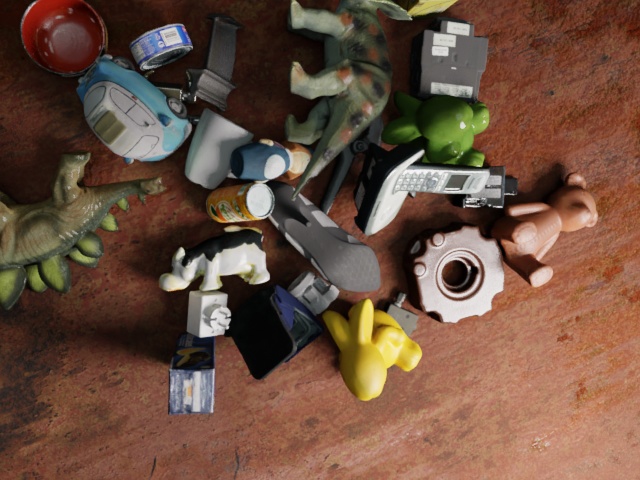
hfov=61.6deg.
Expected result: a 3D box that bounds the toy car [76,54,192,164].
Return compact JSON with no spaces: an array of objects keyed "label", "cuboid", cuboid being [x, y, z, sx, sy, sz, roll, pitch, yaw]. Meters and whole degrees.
[{"label":"toy car","cuboid":[-0.267,-0.171,0.747,0.109,0.103,0.161,-33,116,24]}]

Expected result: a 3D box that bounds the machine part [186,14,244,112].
[{"label":"machine part","cuboid":[-0.155,-0.271,0.807,0.084,0.039,0.138,17,83,-52]}]

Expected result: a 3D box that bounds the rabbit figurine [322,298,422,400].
[{"label":"rabbit figurine","cuboid":[0.077,0.169,0.830,0.122,0.173,0.162,-20,101,20]}]

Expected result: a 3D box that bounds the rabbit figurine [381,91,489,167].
[{"label":"rabbit figurine","cuboid":[0.181,-0.178,0.811,0.159,0.170,0.121,18,88,13]}]

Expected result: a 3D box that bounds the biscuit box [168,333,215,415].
[{"label":"biscuit box","cuboid":[-0.182,0.185,0.779,0.059,0.203,0.062,1,94,-12]}]

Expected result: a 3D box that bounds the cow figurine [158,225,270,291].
[{"label":"cow figurine","cuboid":[-0.168,0.030,0.834,0.167,0.068,0.098,-6,92,-13]}]

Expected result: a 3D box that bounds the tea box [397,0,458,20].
[{"label":"tea box","cuboid":[0.159,-0.439,0.827,0.068,0.098,0.169,-9,99,-9]}]

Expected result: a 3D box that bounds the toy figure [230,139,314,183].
[{"label":"toy figure","cuboid":[-0.061,-0.120,0.816,0.154,0.064,0.058,-12,63,-39]}]

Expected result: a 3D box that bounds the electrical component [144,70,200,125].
[{"label":"electrical component","cuboid":[-0.230,-0.213,0.811,0.102,0.045,0.078,-3,125,-7]}]

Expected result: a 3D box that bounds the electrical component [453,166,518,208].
[{"label":"electrical component","cuboid":[0.289,-0.089,0.914,0.119,0.048,0.074,4,96,-9]}]

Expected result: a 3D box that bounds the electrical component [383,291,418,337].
[{"label":"electrical component","cuboid":[0.137,0.137,0.924,0.063,0.021,0.094,23,91,-12]}]

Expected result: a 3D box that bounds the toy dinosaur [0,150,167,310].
[{"label":"toy dinosaur","cuboid":[-0.447,-0.006,0.764,0.472,0.105,0.198,-14,102,-4]}]

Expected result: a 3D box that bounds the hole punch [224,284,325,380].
[{"label":"hole punch","cuboid":[-0.070,0.139,0.843,0.142,0.092,0.116,-45,70,34]}]

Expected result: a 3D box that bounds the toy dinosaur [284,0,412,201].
[{"label":"toy dinosaur","cuboid":[0.045,-0.252,0.788,0.192,0.131,0.404,1,86,-4]}]

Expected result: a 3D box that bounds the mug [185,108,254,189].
[{"label":"mug","cuboid":[-0.152,-0.129,0.821,0.109,0.081,0.107,27,99,-30]}]

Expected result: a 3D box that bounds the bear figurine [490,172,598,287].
[{"label":"bear figurine","cuboid":[0.394,-0.024,0.902,0.196,0.132,0.120,-24,107,-1]}]

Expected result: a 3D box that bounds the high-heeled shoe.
[{"label":"high-heeled shoe","cuboid":[-0.002,-0.003,0.877,0.086,0.145,0.248,-47,130,-4]}]

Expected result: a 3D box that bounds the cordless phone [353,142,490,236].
[{"label":"cordless phone","cuboid":[0.152,-0.073,0.817,0.184,0.089,0.146,3,138,-12]}]

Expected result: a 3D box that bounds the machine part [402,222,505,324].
[{"label":"machine part","cuboid":[0.230,0.056,0.915,0.179,0.056,0.179,-1,97,-11]}]

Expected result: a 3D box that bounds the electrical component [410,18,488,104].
[{"label":"electrical component","cuboid":[0.208,-0.288,0.873,0.115,0.058,0.134,5,95,-13]}]
